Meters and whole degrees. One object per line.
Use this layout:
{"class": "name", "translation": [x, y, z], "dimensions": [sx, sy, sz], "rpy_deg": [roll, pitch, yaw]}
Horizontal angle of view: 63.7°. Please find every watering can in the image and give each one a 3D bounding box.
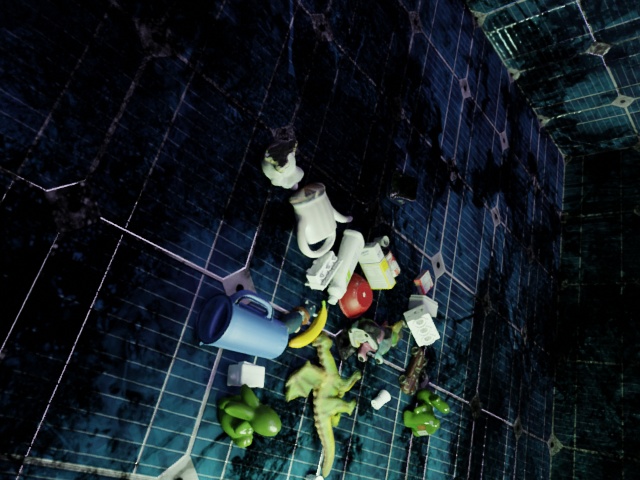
{"class": "watering can", "translation": [0.005, -0.084, 1.673], "dimensions": [0.353, 0.103, 0.221], "rpy_deg": [-43, 120, -55]}

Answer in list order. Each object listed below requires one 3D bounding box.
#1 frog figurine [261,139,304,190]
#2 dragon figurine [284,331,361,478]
{"class": "frog figurine", "translation": [-0.113, -0.226, 1.580], "dimensions": [0.156, 0.122, 0.140], "rpy_deg": [78, 14, -67]}
{"class": "dragon figurine", "translation": [-0.011, 0.482, 1.580], "dimensions": [0.241, 0.120, 0.419], "rpy_deg": [29, 60, -22]}
